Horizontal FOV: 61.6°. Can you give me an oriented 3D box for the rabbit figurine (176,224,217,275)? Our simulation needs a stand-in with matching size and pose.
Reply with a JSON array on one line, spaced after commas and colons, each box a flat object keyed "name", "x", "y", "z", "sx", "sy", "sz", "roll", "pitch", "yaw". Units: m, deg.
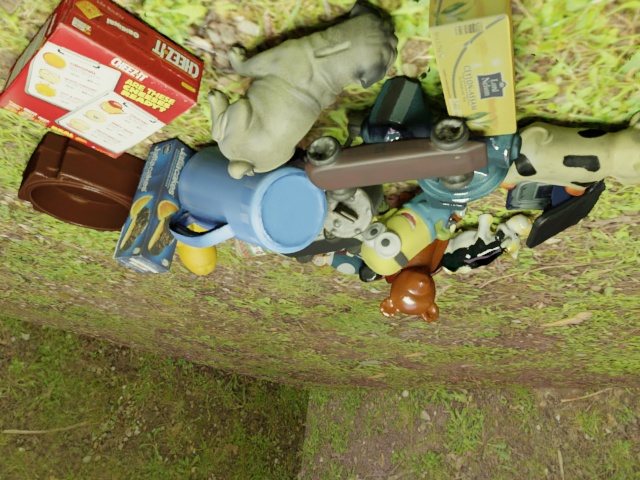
[{"name": "rabbit figurine", "x": -0.232, "y": -0.016, "z": 0.952, "sx": 0.163, "sy": 0.122, "sz": 0.173, "roll": 36, "pitch": 144, "yaw": 37}]

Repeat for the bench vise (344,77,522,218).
[{"name": "bench vise", "x": 0.151, "y": -0.101, "z": 0.712, "sx": 0.224, "sy": 0.129, "sz": 0.240, "roll": 2, "pitch": 154, "yaw": 23}]

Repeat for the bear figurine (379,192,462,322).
[{"name": "bear figurine", "x": 0.168, "y": 0.035, "z": 0.924, "sx": 0.120, "sy": 0.196, "sz": 0.132, "roll": 11, "pitch": 156, "yaw": -3}]

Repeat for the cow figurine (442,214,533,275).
[{"name": "cow figurine", "x": 0.294, "y": 0.009, "z": 0.955, "sx": 0.167, "sy": 0.098, "sz": 0.068, "roll": -14, "pitch": 144, "yaw": 41}]

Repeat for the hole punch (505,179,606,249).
[{"name": "hole punch", "x": 0.349, "y": -0.062, "z": 0.812, "sx": 0.116, "sy": 0.092, "sz": 0.142, "roll": -26, "pitch": 151, "yaw": -1}]

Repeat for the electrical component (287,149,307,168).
[{"name": "electrical component", "x": -0.026, "y": -0.116, "z": 0.843, "sx": 0.094, "sy": 0.021, "sz": 0.063, "roll": -14, "pitch": 150, "yaw": 39}]

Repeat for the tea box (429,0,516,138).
[{"name": "tea box", "x": 0.155, "y": -0.187, "z": 0.528, "sx": 0.068, "sy": 0.098, "sz": 0.169, "roll": -2, "pitch": 157, "yaw": 22}]

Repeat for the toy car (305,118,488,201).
[{"name": "toy car", "x": 0.081, "y": -0.090, "z": 0.601, "sx": 0.202, "sy": 0.053, "sz": 0.089, "roll": -6, "pitch": 148, "yaw": 19}]

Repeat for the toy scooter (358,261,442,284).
[{"name": "toy scooter", "x": 0.177, "y": 0.053, "z": 1.117, "sx": 0.184, "sy": 0.075, "sz": 0.135, "roll": -14, "pitch": 172, "yaw": 19}]

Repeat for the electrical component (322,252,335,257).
[{"name": "electrical component", "x": -0.009, "y": -0.001, "z": 1.080, "sx": 0.102, "sy": 0.045, "sz": 0.078, "roll": 13, "pitch": 158, "yaw": -14}]

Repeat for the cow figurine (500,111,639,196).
[{"name": "cow figurine", "x": 0.339, "y": -0.111, "z": 0.685, "sx": 0.195, "sy": 0.085, "sz": 0.127, "roll": 7, "pitch": 164, "yaw": 1}]

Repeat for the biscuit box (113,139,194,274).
[{"name": "biscuit box", "x": -0.244, "y": -0.053, "z": 0.817, "sx": 0.059, "sy": 0.202, "sz": 0.062, "roll": -5, "pitch": 153, "yaw": 30}]

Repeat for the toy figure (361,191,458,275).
[{"name": "toy figure", "x": 0.146, "y": -0.016, "z": 0.843, "sx": 0.082, "sy": 0.180, "sz": 0.089, "roll": 32, "pitch": 154, "yaw": 56}]

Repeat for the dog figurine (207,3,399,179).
[{"name": "dog figurine", "x": -0.015, "y": -0.151, "z": 0.577, "sx": 0.191, "sy": 0.172, "sz": 0.121, "roll": -3, "pitch": 167, "yaw": 39}]

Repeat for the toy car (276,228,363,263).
[{"name": "toy car", "x": -0.002, "y": -0.003, "z": 0.920, "sx": 0.202, "sy": 0.056, "sz": 0.073, "roll": -12, "pitch": 152, "yaw": 38}]

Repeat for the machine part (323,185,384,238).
[{"name": "machine part", "x": 0.048, "y": -0.057, "z": 0.784, "sx": 0.079, "sy": 0.079, "sz": 0.243, "roll": 1, "pitch": -166, "yaw": 12}]

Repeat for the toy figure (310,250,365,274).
[{"name": "toy figure", "x": 0.030, "y": 0.035, "z": 1.147, "sx": 0.154, "sy": 0.058, "sz": 0.064, "roll": 12, "pitch": 115, "yaw": -10}]

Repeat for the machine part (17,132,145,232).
[{"name": "machine part", "x": -0.398, "y": -0.088, "z": 0.929, "sx": 0.201, "sy": 0.087, "sz": 0.201, "roll": 24, "pitch": 152, "yaw": -33}]
